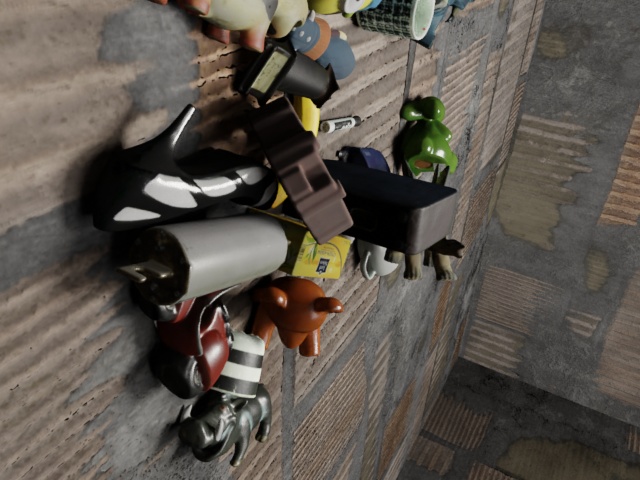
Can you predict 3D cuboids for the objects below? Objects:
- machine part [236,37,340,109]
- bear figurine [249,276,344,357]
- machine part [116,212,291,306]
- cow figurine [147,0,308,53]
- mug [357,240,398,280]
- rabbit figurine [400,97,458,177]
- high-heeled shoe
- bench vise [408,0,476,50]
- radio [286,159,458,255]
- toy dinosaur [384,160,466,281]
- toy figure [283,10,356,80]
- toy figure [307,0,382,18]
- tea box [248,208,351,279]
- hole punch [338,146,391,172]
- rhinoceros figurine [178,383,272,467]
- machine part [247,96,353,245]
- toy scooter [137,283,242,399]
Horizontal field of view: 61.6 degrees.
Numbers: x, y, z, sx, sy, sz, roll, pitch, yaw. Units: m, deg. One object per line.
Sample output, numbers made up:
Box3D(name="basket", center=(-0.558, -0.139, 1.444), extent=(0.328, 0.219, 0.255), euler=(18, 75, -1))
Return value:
Box3D(name="machine part", center=(-0.034, -0.196, 0.648), extent=(0.139, 0.039, 0.084), euler=(-3, 136, -49))
Box3D(name="bear figurine", center=(-0.037, 0.112, 0.748), extent=(0.196, 0.120, 0.131), euler=(-159, -103, -81))
Box3D(name="machine part", center=(-0.110, 0.014, 0.564), extent=(0.243, 0.079, 0.079), euler=(-16, 121, -59))
Box3D(name="cow figurine", center=(-0.072, -0.254, 0.522), extent=(0.195, 0.086, 0.127), euler=(-1, 114, -64))
Box3D(name="mug", center=(0.110, 0.021, 1.126), extent=(0.109, 0.081, 0.107), euler=(-52, 139, -25))
Box3D(name="rabbit figurine", center=(0.227, -0.242, 1.171), extent=(0.159, 0.121, 0.170), euler=(40, 52, -57))
Box3D(name="high-heeled shoe", center=(-0.127, -0.037, 0.570), extent=(0.145, 0.086, 0.248), euler=(-59, 153, -8))
Box3D(name="bench vise", center=(0.220, -0.456, 0.925), extent=(0.240, 0.129, 0.223), euler=(-60, 168, 19))
Box3D(name="radio", center=(0.070, -0.054, 0.788), extent=(0.131, 0.230, 0.073), euler=(-29, 129, -51))
Box3D(name="toy dinosaur", center=(0.186, -0.046, 1.003), extent=(0.471, 0.105, 0.198), euler=(-116, -149, -78))
Box3D(name="toy figure", center=(-0.006, -0.250, 0.694), extent=(0.154, 0.058, 0.064), euler=(8, 94, -61))
Box3D(name="toy figure", center=(0.034, -0.329, 0.693), extent=(0.082, 0.089, 0.180), euler=(66, 29, -18))
Box3D(name="tea box", center=(-0.033, 0.008, 0.775), extent=(0.169, 0.098, 0.068), euler=(15, 94, -68))
Box3D(name="hole punch", center=(0.086, -0.107, 0.961), extent=(0.142, 0.092, 0.115), euler=(-8, 111, -60))
Box3D(name="rhinoceros figurine", center=(-0.130, 0.262, 0.780), extent=(0.190, 0.073, 0.112), euler=(-2, 110, -65))
Box3D(name="machine part", center=(-0.021, -0.083, 0.635), extent=(0.056, 0.179, 0.179), euler=(-29, 150, 1))
Box3D(name="toy scooter", center=(-0.139, 0.090, 0.637), extent=(0.135, 0.075, 0.183), euler=(-44, 140, -45))
